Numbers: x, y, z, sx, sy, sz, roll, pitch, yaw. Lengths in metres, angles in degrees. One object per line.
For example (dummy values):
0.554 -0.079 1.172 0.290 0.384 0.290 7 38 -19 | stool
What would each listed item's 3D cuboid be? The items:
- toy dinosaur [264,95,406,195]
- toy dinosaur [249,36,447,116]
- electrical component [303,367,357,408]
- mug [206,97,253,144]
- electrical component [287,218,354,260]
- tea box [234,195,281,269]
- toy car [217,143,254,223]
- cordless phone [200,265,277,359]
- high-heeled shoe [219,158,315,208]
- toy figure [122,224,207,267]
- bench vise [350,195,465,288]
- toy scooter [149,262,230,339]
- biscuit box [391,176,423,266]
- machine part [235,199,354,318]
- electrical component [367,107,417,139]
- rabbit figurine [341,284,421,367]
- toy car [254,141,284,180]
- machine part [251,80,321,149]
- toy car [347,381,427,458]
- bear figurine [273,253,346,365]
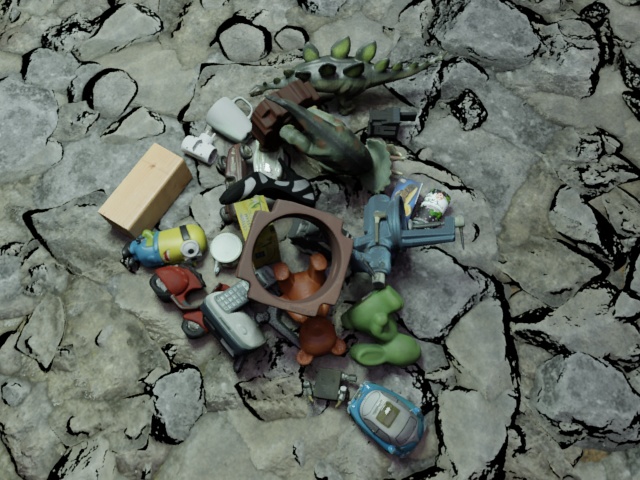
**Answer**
0.047 -0.199 1.172 0.192 0.404 0.131 26 98 30 | toy dinosaur
0.061 -0.392 1.294 0.472 0.198 0.105 -9 74 -7 | toy dinosaur
0.018 0.301 1.101 0.102 0.045 0.078 9 69 20 | electrical component
-0.208 -0.294 1.328 0.107 0.081 0.109 43 73 5 | mug
-0.002 -0.004 1.178 0.134 0.114 0.058 2 62 45 | electrical component
-0.132 -0.013 1.165 0.068 0.169 0.098 -19 69 -6 | tea box
-0.199 -0.137 1.259 0.089 0.053 0.202 -20 66 34 | toy car
-0.141 0.145 1.119 0.184 0.088 0.147 -35 73 -29 | cordless phone
-0.110 -0.089 1.195 0.249 0.086 0.145 -40 103 -41 | high-heeled shoe
-0.346 0.012 1.207 0.180 0.082 0.089 -7 71 1 | toy figure
0.175 -0.007 1.103 0.241 0.128 0.224 -6 42 16 | bench vise
-0.274 0.113 1.170 0.135 0.075 0.184 -38 76 -13 | toy scooter
0.175 -0.043 1.230 0.059 0.062 0.202 20 70 9 | biscuit box
-0.049 0.036 1.037 0.201 0.087 0.201 17 84 -11 | machine part
0.177 -0.287 1.320 0.119 0.074 0.048 4 69 -1 | electrical component
0.134 0.197 1.114 0.159 0.121 0.170 -36 88 -8 | rabbit figurine
-0.123 -0.230 1.309 0.074 0.056 0.201 0 69 1 | toy car
-0.076 -0.280 1.217 0.179 0.179 0.056 -36 80 -12 | machine part
0.136 0.347 1.060 0.162 0.103 0.109 37 73 11 | toy car
-0.021 0.147 1.116 0.120 0.131 0.196 -12 55 -6 | bear figurine
